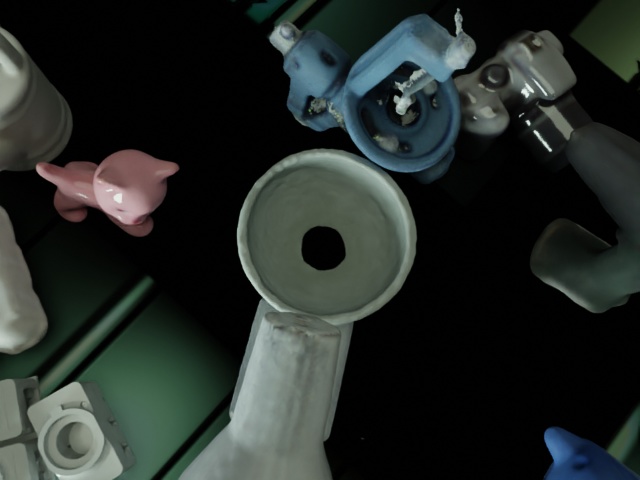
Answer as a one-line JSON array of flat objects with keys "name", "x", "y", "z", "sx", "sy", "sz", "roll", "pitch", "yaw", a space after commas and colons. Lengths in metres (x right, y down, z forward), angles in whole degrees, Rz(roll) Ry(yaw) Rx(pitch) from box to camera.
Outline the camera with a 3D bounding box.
[{"name": "camera", "x": 0.214, "y": -0.132, "z": 0.590, "sx": 0.143, "sy": 0.101, "sz": 0.137, "roll": -35, "pitch": 82, "yaw": -11}]

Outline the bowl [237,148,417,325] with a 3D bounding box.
[{"name": "bowl", "x": 0.005, "y": 0.002, "z": 0.556, "sx": 0.167, "sy": 0.074, "sz": 0.167, "roll": 1, "pitch": 77, "yaw": -4}]

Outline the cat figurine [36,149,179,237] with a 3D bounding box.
[{"name": "cat figurine", "x": -0.194, "y": -0.051, "z": 0.530, "sx": 0.128, "sy": 0.117, "sz": 0.067, "roll": 11, "pitch": 77, "yaw": -2}]

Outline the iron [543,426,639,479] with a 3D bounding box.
[{"name": "iron", "x": 0.298, "y": 0.276, "z": 0.485, "sx": 0.258, "sy": 0.141, "sz": 0.119, "roll": 35, "pitch": 77, "yaw": 4}]

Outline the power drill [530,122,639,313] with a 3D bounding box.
[{"name": "power drill", "x": 0.277, "y": 0.002, "z": 0.510, "sx": 0.229, "sy": 0.208, "sz": 0.076, "roll": 32, "pitch": 77, "yaw": 3}]

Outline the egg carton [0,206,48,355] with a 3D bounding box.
[{"name": "egg carton", "x": -0.318, "y": 0.044, "z": 0.523, "sx": 0.107, "sy": 0.069, "sz": 0.150, "roll": -25, "pitch": 81, "yaw": -9}]

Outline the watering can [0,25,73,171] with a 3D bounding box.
[{"name": "watering can", "x": -0.296, "y": -0.132, "z": 0.500, "sx": 0.101, "sy": 0.194, "sz": 0.173, "roll": -29, "pitch": 81, "yaw": -10}]

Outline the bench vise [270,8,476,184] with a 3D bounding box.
[{"name": "bench vise", "x": 0.044, "y": -0.137, "z": 0.516, "sx": 0.207, "sy": 0.219, "sz": 0.121, "roll": 16, "pitch": 77, "yaw": -1}]

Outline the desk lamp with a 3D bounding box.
[{"name": "desk lamp", "x": -0.033, "y": 0.139, "z": 0.451, "sx": 0.118, "sy": 0.213, "sz": 0.203, "roll": 13, "pitch": 77, "yaw": -1}]
